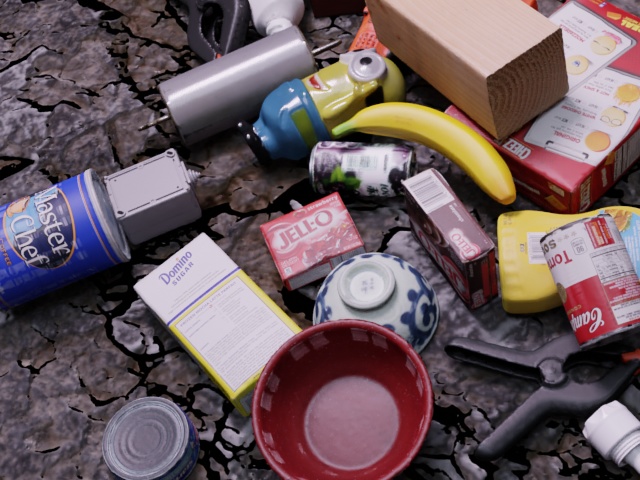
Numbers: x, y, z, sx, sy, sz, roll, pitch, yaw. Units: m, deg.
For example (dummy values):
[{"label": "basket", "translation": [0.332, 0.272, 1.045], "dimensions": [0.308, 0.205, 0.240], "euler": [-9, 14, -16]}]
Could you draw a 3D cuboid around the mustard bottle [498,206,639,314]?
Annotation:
[{"label": "mustard bottle", "translation": [0.262, 0.016, 0.984], "dimensions": [0.192, 0.058, 0.096], "euler": [-4, 59, 11]}]

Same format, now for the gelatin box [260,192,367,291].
[{"label": "gelatin box", "translation": [-0.007, 0.001, 1.073], "dimensions": [0.089, 0.030, 0.073], "euler": [-23, 56, -3]}]

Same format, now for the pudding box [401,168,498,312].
[{"label": "pudding box", "translation": [0.124, 0.000, 1.008], "dimensions": [0.039, 0.090, 0.113], "euler": [-27, 55, -7]}]

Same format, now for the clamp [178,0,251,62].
[{"label": "clamp", "translation": [-0.132, -0.280, 1.263], "dimensions": [0.165, 0.036, 0.210], "euler": [-25, 63, 37]}]

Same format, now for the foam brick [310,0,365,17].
[{"label": "foam brick", "translation": [0.028, -0.301, 1.249], "dimensions": [0.078, 0.051, 0.053], "euler": [-3, 56, 11]}]

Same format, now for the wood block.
[{"label": "wood block", "translation": [0.141, -0.202, 1.057], "dimensions": [0.090, 0.090, 0.206], "euler": [-35, 51, -9]}]

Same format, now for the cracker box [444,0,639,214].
[{"label": "cracker box", "translation": [0.259, -0.138, 1.078], "dimensions": [0.213, 0.072, 0.164], "euler": [-43, 57, -14]}]

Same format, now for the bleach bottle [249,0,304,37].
[{"label": "bleach bottle", "translation": [-0.050, -0.336, 1.268], "dimensions": [0.103, 0.068, 0.251], "euler": [-36, 47, 38]}]

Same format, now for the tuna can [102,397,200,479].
[{"label": "tuna can", "translation": [-0.156, 0.189, 0.982], "dimensions": [0.086, 0.033, 0.086], "euler": [-6, 56, 9]}]

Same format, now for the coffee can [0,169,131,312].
[{"label": "coffee can", "translation": [-0.278, 0.001, 1.092], "dimensions": [0.140, 0.103, 0.103], "euler": [-23, 55, -2]}]

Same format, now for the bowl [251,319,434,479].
[{"label": "bowl", "translation": [0.023, 0.154, 0.945], "dimensions": [0.162, 0.055, 0.162], "euler": [-6, 62, 11]}]

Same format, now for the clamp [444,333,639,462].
[{"label": "clamp", "translation": [0.196, 0.118, 0.945], "dimensions": [0.171, 0.039, 0.120], "euler": [-18, 60, -7]}]

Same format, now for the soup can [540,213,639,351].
[{"label": "soup can", "translation": [0.238, 0.036, 0.916], "dimensions": [0.068, 0.068, 0.102], "euler": [-19, 76, 0]}]

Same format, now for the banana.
[{"label": "banana", "translation": [0.112, -0.094, 1.045], "dimensions": [0.198, 0.037, 0.069], "euler": [23, 75, 24]}]

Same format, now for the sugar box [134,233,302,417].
[{"label": "sugar box", "translation": [-0.094, 0.079, 1.034], "dimensions": [0.093, 0.048, 0.176], "euler": [-38, 53, -13]}]

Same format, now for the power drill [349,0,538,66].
[{"label": "power drill", "translation": [0.142, -0.245, 1.185], "dimensions": [0.188, 0.057, 0.184], "euler": [14, 65, 24]}]
